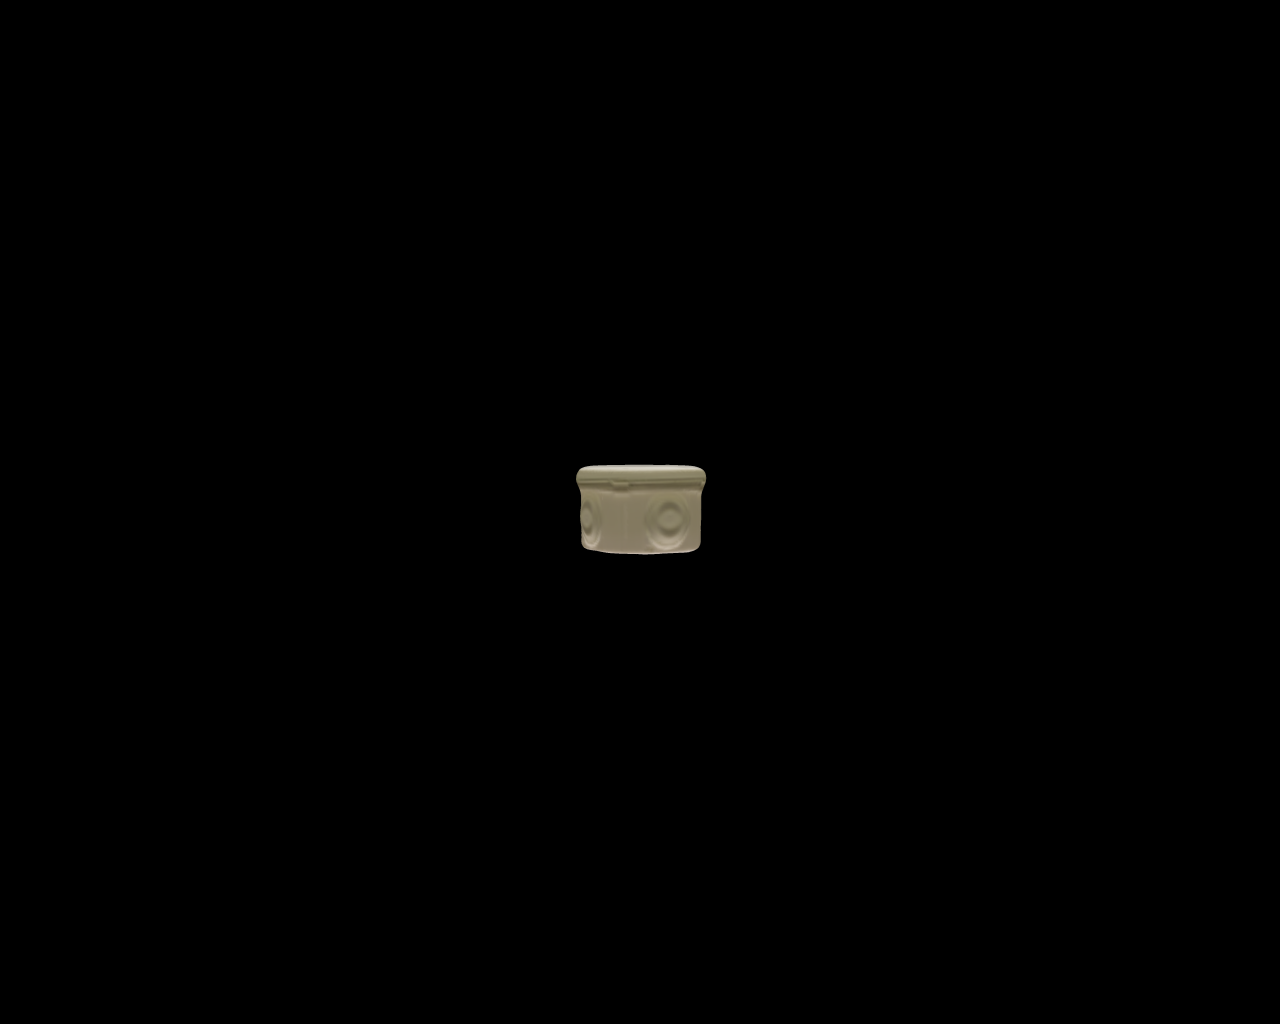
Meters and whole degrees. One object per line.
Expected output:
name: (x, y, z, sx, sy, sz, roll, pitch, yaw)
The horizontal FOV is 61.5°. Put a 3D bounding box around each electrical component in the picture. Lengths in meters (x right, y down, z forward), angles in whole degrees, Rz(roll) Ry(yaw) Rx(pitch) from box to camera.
electrical component: (0.001, -0.003, 0.650, 0.080, 0.051, 0.080, 0, 3, 0)
